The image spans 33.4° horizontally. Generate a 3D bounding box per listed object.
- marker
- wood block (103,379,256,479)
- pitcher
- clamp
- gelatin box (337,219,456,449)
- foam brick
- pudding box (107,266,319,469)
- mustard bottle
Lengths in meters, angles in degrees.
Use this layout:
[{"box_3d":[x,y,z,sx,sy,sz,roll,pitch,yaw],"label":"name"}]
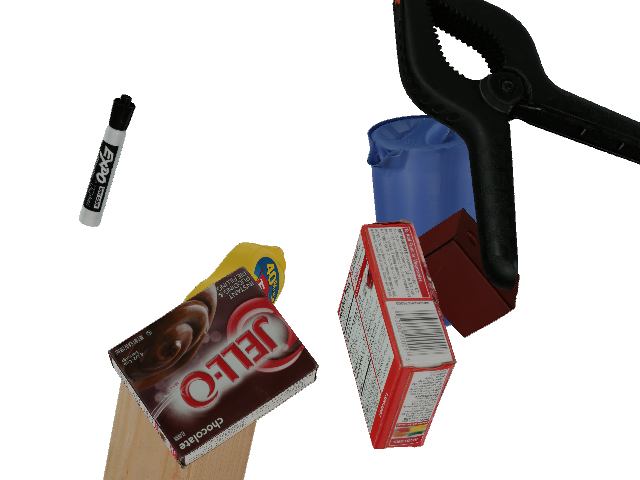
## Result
[{"box_3d":[-0.181,-0.068,0.909,0.020,0.121,0.020,18,23,-8],"label":"marker"},{"box_3d":[-0.124,0.193,0.919,0.090,0.206,0.090,21,18,27],"label":"wood block"},{"box_3d":[0.135,-0.025,1.284,0.149,0.243,0.145,-1,24,6],"label":"pitcher"},{"box_3d":[0.108,-0.079,0.663,0.164,0.210,0.036,-39,-10,-25],"label":"clamp"},{"box_3d":[0.036,0.046,0.528,0.030,0.089,0.073,-3,-41,-13],"label":"gelatin box"},{"box_3d":[0.113,0.026,0.844,0.051,0.078,0.053,-34,15,28],"label":"foam brick"},{"box_3d":[-0.071,0.085,0.720,0.113,0.090,0.039,-33,-20,-15],"label":"pudding box"},{"box_3d":[-0.084,0.057,1.114,0.058,0.096,0.191,10,31,19],"label":"mustard bottle"}]
